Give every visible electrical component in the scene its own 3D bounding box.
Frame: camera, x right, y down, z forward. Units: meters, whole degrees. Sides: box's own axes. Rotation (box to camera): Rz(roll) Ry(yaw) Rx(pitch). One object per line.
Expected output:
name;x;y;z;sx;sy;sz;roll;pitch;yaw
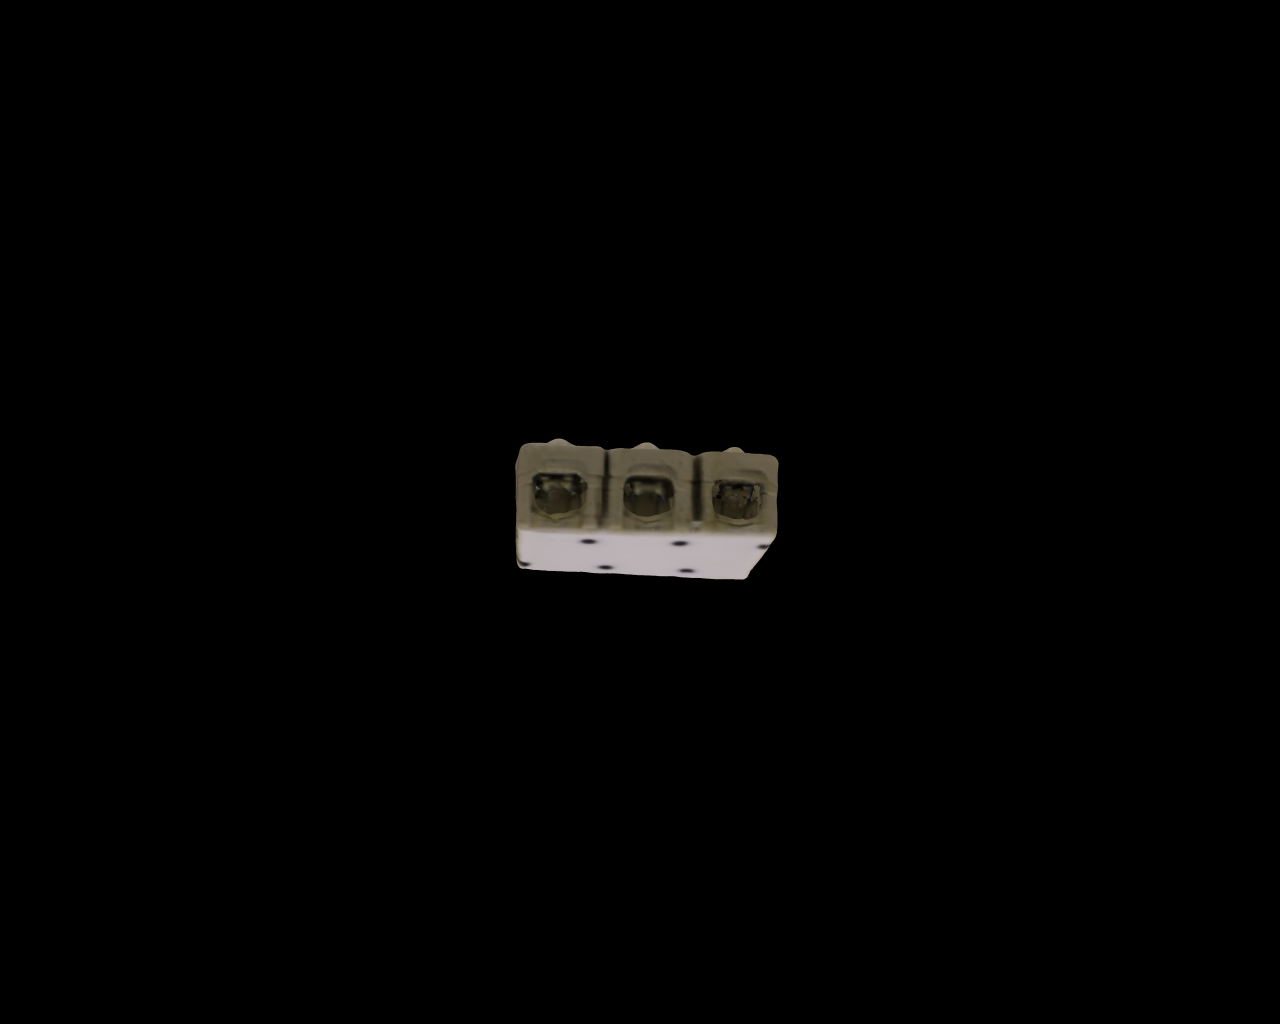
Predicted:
electrical component;0.001;-0.003;0.650;0.150;0.062;0.089;2;-19;-7
